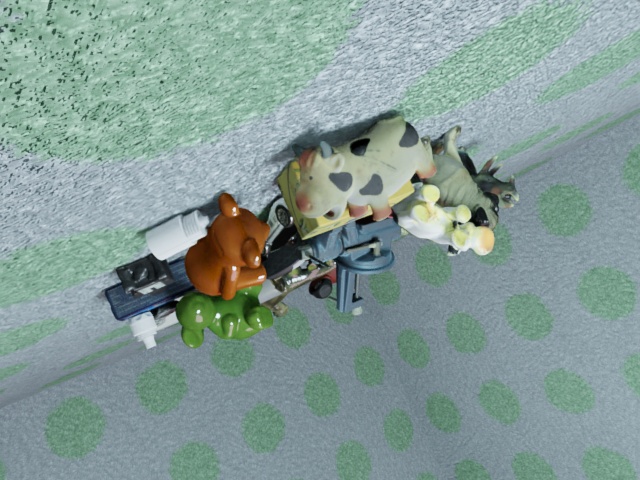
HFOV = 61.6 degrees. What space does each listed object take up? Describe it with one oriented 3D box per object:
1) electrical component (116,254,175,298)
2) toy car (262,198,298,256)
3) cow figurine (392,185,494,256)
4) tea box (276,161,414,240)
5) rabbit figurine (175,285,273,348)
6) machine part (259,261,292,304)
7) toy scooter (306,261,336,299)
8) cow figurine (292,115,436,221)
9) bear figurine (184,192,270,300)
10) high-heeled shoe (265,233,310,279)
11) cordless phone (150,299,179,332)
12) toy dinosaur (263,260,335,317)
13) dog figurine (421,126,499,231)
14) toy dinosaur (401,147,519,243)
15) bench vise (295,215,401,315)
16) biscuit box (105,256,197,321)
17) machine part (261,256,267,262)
[{"bbox_3d":[-0.282,0.061,0.889,0.075,0.047,0.119,-24,173,-6],"label":"electrical component"},{"bbox_3d":[-0.060,-0.030,0.916,0.073,0.056,0.201,-21,166,-34],"label":"toy car"},{"bbox_3d":[0.195,-0.020,0.865,0.098,0.167,0.068,-16,-132,63],"label":"cow figurine"},{"bbox_3d":[0.036,-0.076,0.756,0.169,0.098,0.068,-23,174,-29],"label":"tea box"},{"bbox_3d":[-0.200,0.128,0.991,0.159,0.121,0.170,-30,154,31],"label":"rabbit figurine"},{"bbox_3d":[-0.162,0.109,1.111,0.243,0.079,0.079,-27,173,13],"label":"machine part"},{"bbox_3d":[0.027,0.054,1.325,0.184,0.075,0.135,-48,-151,-4],"label":"toy scooter"},{"bbox_3d":[0.048,-0.090,0.664,0.195,0.127,0.086,-39,-154,-26],"label":"cow figurine"},{"bbox_3d":[-0.119,0.006,0.779,0.132,0.120,0.196,-23,169,-42],"label":"bear figurine"},{"bbox_3d":[-0.002,-0.003,1.087,0.249,0.086,0.145,-45,150,5],"label":"high-heeled shoe"},{"bbox_3d":[-0.298,0.129,1.099,0.146,0.088,0.184,-20,178,-34],"label":"cordless phone"},{"bbox_3d":[-0.128,0.104,1.246,0.472,0.105,0.198,-19,153,3],"label":"toy dinosaur"},{"bbox_3d":[0.222,-0.082,0.967,0.121,0.190,0.172,-23,174,-15],"label":"dog figurine"},{"bbox_3d":[0.266,-0.099,1.233,0.131,0.192,0.405,24,172,-19],"label":"toy dinosaur"},{"bbox_3d":[0.055,0.049,1.018,0.223,0.240,0.129,-24,-142,-37],"label":"bench vise"},{"bbox_3d":[-0.282,0.081,0.980,0.203,0.063,0.059,-23,173,-13],"label":"biscuit box"},{"bbox_3d":[-0.129,0.010,1.053,0.084,0.039,0.138,-29,163,-11],"label":"machine part"}]
